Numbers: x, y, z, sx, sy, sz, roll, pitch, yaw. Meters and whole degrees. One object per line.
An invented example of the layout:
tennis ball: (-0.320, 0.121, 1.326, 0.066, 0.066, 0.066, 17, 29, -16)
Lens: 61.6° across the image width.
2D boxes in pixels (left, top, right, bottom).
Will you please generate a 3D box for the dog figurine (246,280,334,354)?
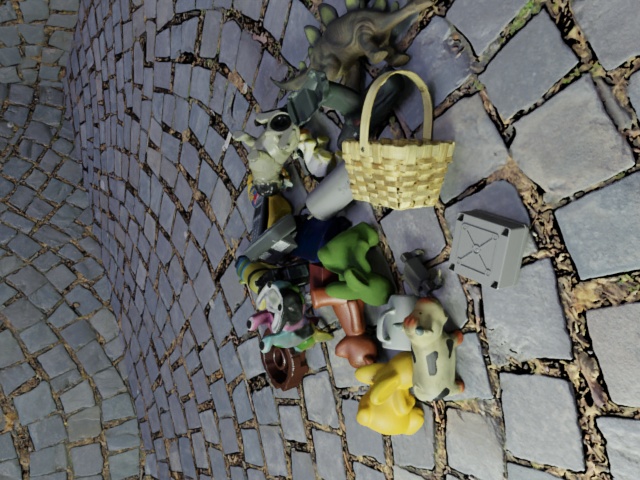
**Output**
dog figurine: (-0.052, 0.185, 1.249, 0.109, 0.219, 0.191, 42, 112, 40)

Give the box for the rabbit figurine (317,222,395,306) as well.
rabbit figurine: (0.085, 0.063, 1.110, 0.170, 0.159, 0.121, 50, 124, 16)

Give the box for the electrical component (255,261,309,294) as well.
electrical component: (-0.086, 0.098, 1.353, 0.134, 0.115, 0.058, -30, 76, 51)

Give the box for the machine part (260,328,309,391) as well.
machine part: (-0.099, 0.315, 1.456, 0.180, 0.056, 0.179, 13, 106, 53)

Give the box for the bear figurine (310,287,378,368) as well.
bear figurine: (0.054, 0.197, 1.177, 0.120, 0.132, 0.195, 89, 175, -83)

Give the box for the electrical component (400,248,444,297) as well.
electrical component: (0.195, 0.065, 1.032, 0.102, 0.045, 0.078, 53, 163, 38)

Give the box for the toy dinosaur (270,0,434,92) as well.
toy dinosaur: (0.040, -0.391, 1.122, 0.472, 0.105, 0.198, -20, 71, 44)

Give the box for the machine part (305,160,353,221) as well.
machine part: (0.046, -0.115, 1.152, 0.243, 0.079, 0.079, -39, 64, 38)

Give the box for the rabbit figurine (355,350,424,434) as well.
rabbit figurine: (0.143, 0.287, 1.069, 0.173, 0.162, 0.122, -60, 35, 16)

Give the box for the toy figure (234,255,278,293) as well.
toy figure: (-0.183, 0.098, 1.506, 0.180, 0.089, 0.082, 30, 127, 45)

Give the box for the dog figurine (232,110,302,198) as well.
dog figurine: (-0.099, -0.196, 1.258, 0.190, 0.172, 0.121, 66, -179, -61)

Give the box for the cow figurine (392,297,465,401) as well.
cow figurine: (0.198, 0.198, 0.978, 0.086, 0.127, 0.194, 7, 104, 50)

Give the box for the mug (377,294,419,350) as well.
mug: (0.155, 0.159, 1.054, 0.081, 0.109, 0.107, -10, 74, 59)

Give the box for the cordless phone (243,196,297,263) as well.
cordless phone: (-0.118, -0.050, 1.295, 0.146, 0.088, 0.184, -37, 45, 45)

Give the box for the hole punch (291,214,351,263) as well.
hole punch: (-0.003, -0.004, 1.251, 0.142, 0.092, 0.115, 12, 102, 56)

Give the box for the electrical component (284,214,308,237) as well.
electrical component: (-0.080, -0.019, 1.360, 0.119, 0.075, 0.048, -44, 60, 43)

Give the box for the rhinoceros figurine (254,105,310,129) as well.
rhinoceros figurine: (-0.089, -0.290, 1.309, 0.190, 0.112, 0.073, -8, 106, 66)

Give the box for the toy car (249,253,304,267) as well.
toy car: (-0.105, 0.043, 1.393, 0.202, 0.089, 0.053, 1, 96, 52)

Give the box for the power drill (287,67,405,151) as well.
power drill: (0.042, -0.249, 1.048, 0.232, 0.207, 0.086, -39, 55, 45)

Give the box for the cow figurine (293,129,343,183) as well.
cow figurine: (-0.011, -0.191, 1.250, 0.168, 0.068, 0.098, 48, 139, 40)
